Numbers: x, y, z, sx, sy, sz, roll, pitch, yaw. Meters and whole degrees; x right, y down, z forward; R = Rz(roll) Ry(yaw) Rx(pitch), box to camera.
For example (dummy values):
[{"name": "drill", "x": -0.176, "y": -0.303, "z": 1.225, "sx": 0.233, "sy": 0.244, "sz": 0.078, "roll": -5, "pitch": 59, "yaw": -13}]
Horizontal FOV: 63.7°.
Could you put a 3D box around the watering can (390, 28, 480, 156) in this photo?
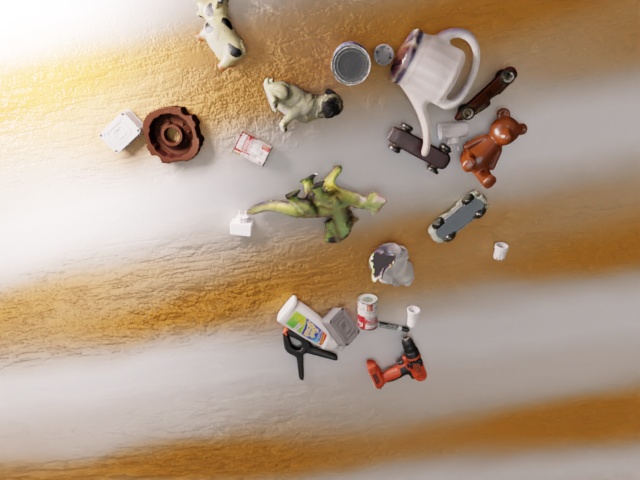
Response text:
[{"name": "watering can", "x": 0.291, "y": -0.421, "z": 1.404, "sx": 0.224, "sy": 0.105, "sz": 0.344, "roll": 25, "pitch": 103, "yaw": -6}]

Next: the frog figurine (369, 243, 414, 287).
[{"name": "frog figurine", "x": 0.238, "y": 0.081, "z": 1.633, "sx": 0.159, "sy": 0.124, "sz": 0.136, "roll": 13, "pitch": 108, "yaw": -42}]

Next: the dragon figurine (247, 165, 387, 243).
[{"name": "dragon figurine", "x": 0.005, "y": -0.079, "z": 1.575, "sx": 0.407, "sy": 0.125, "sz": 0.239, "roll": -20, "pitch": 118, "yaw": 20}]
